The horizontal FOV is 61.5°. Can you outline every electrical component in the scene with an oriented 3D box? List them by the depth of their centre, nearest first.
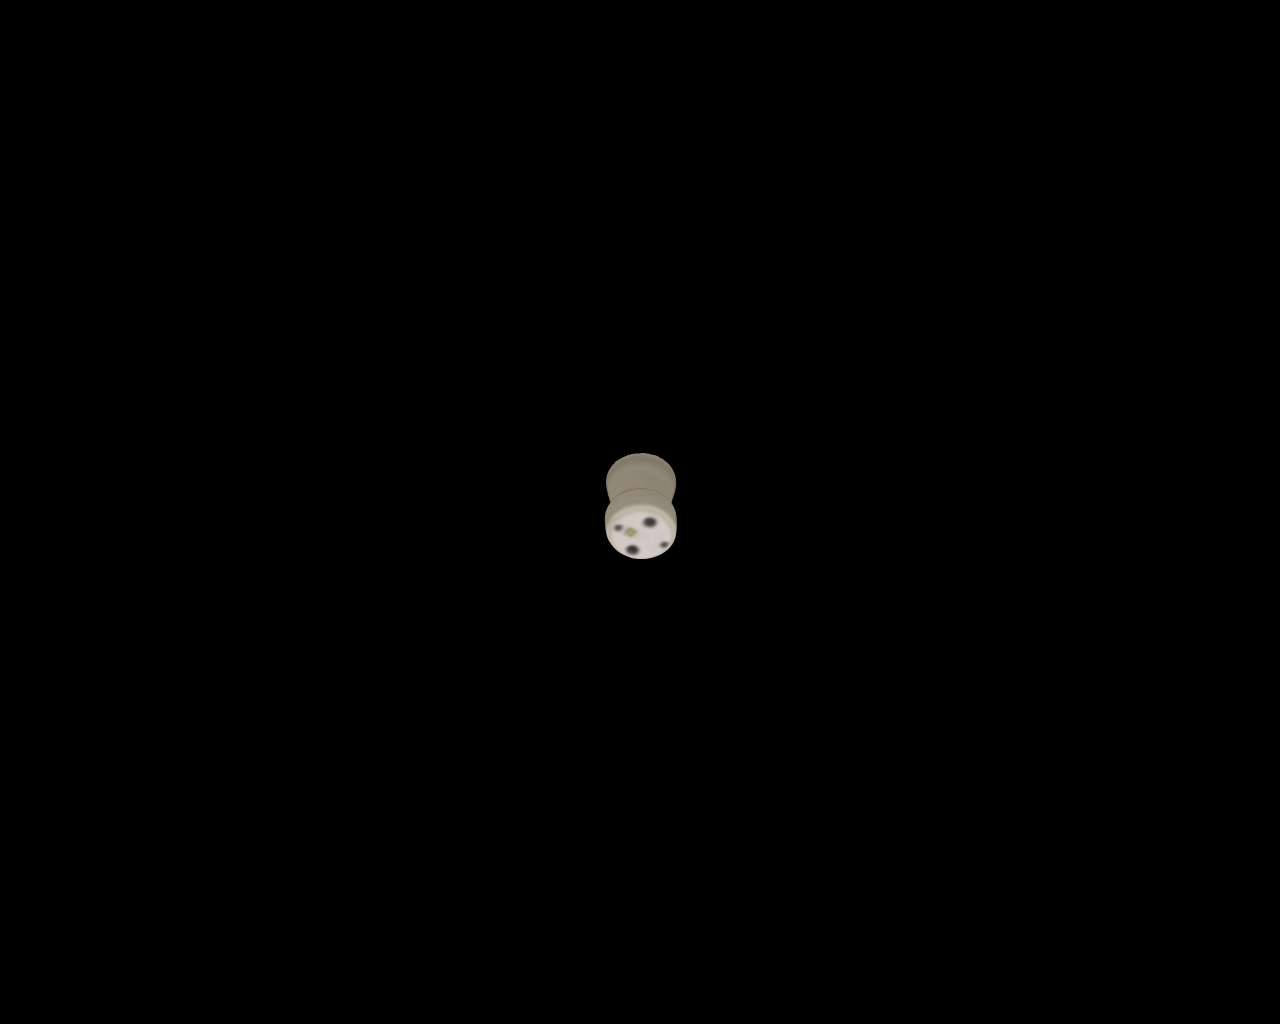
[{"bbox_3d":[0.001,-0.003,0.650,0.045,0.044,0.055,0,39,0],"label":"electrical component"}]
